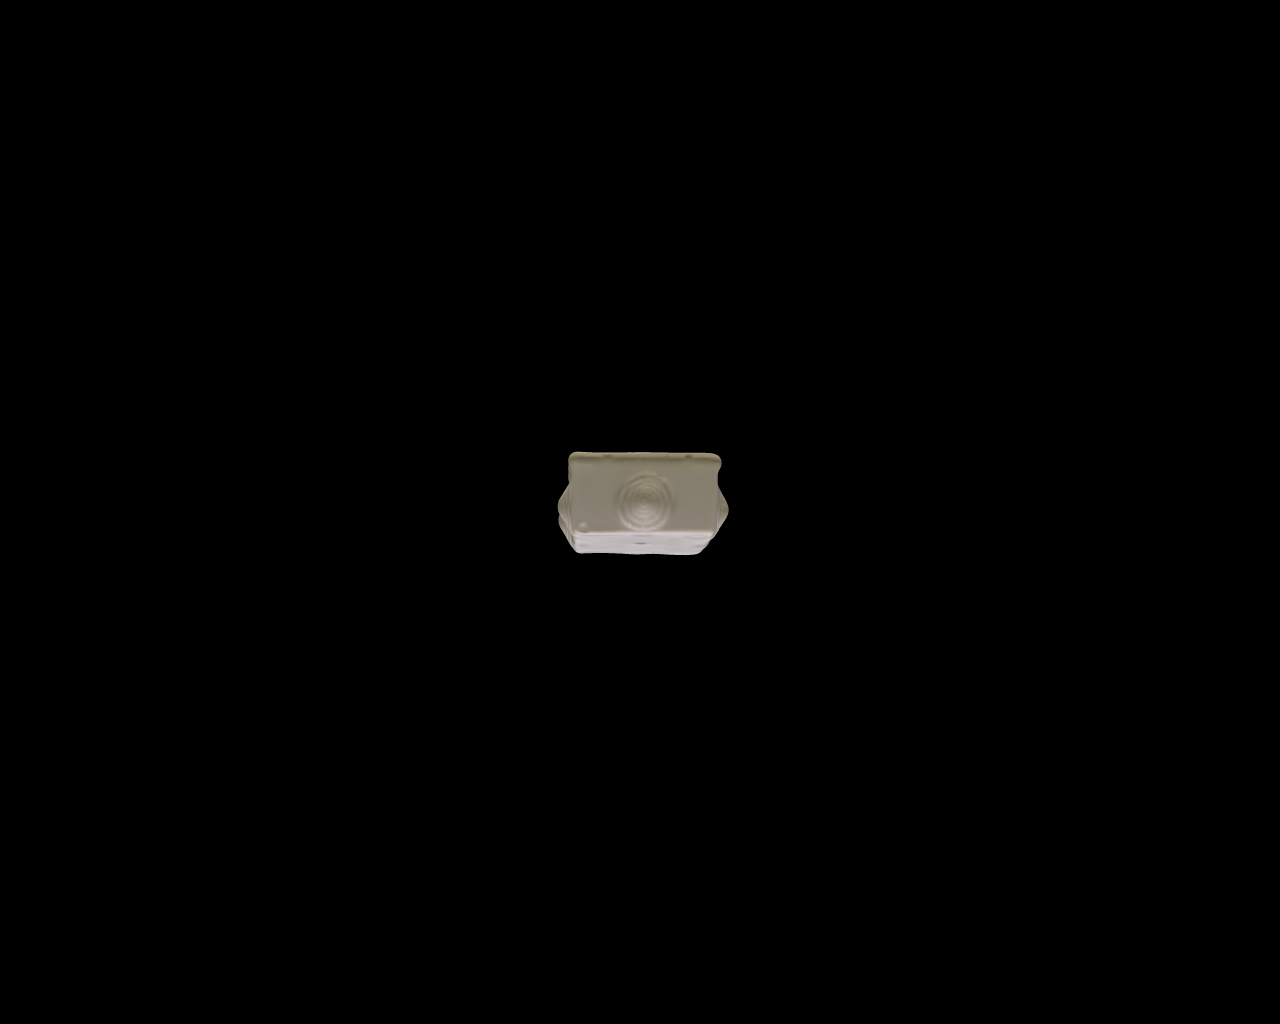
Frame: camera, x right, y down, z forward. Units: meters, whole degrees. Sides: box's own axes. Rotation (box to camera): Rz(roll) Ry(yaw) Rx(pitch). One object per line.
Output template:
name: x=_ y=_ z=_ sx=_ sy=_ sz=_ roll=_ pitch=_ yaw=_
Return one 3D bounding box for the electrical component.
electrical component: x=0.001 y=-0.003 z=0.650 sx=0.100 sy=0.048 sz=0.099 roll=1 pitch=-11 yaw=-4
